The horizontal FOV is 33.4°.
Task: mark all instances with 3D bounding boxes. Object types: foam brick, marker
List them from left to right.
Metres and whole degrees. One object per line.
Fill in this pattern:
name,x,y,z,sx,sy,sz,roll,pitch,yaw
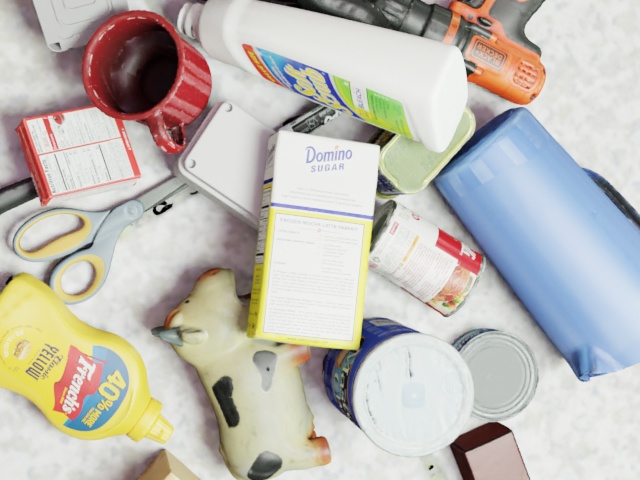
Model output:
marker,0.016,-0.121,0.962,0.121,0.020,0.020,-30,97,14
foam brick,0.164,0.219,1.003,0.051,0.053,0.078,-22,96,-9

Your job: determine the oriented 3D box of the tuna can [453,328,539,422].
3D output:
tuna can,0.161,0.127,1.010,0.086,0.034,0.086,0,92,-10

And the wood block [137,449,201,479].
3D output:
wood block,-0.170,0.296,0.926,0.090,0.091,0.206,43,84,-9

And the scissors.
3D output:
scissors,-0.170,-0.006,0.956,0.201,0.016,0.096,-16,98,-13

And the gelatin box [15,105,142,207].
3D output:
gelatin box,-0.208,-0.074,0.919,0.089,0.030,0.073,-17,82,-31

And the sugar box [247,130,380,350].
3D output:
sugar box,-0.006,0.001,0.907,0.093,0.048,0.176,8,83,-16

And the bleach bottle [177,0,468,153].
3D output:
bleach bottle,-0.004,-0.152,0.903,0.251,0.102,0.068,20,73,19

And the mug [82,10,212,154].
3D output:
mug,-0.139,-0.129,0.908,0.093,0.081,0.117,-22,79,13

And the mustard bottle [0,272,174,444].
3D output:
mustard bottle,-0.210,0.119,0.930,0.191,0.058,0.096,36,93,-10

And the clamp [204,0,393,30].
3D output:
clamp,-0.006,-0.204,0.920,0.209,0.165,0.036,25,72,-21

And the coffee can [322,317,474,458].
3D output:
coffee can,0.064,0.125,0.938,0.102,0.140,0.103,0,92,-10

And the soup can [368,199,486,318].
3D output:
soup can,0.090,0.017,0.977,0.102,0.068,0.068,32,86,-9

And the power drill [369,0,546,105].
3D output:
power drill,0.153,-0.241,0.987,0.184,0.057,0.187,26,90,-14

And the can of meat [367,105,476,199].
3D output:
can of meat,0.085,-0.086,0.964,0.057,0.084,0.102,43,84,-9

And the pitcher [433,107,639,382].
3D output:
pitcher,0.222,-0.005,0.979,0.145,0.149,0.243,-39,95,8

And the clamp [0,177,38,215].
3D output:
clamp,-0.314,-0.039,0.916,0.120,0.039,0.171,44,81,-11
